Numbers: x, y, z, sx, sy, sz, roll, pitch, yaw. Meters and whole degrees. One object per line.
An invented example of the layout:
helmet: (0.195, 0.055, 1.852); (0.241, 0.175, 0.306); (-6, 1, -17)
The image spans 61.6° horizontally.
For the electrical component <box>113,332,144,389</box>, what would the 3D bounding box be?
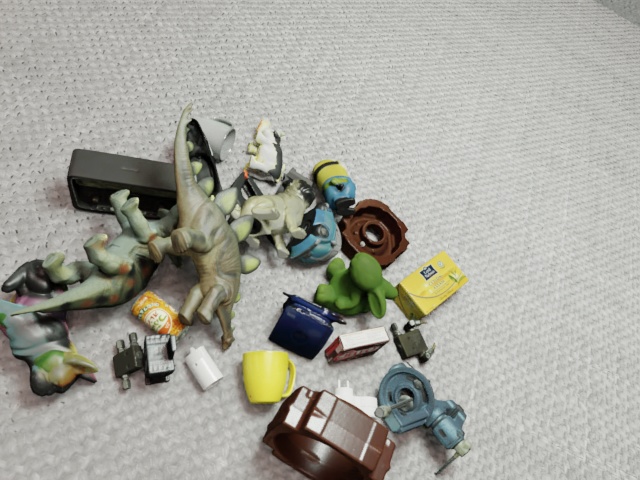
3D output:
electrical component: (-0.344, 0.218, 0.968); (0.021, 0.063, 0.094); (23, 45, -55)

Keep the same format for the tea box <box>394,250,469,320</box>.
tea box: (0.257, 0.110, 1.266); (0.169, 0.068, 0.098); (-32, 77, -32)

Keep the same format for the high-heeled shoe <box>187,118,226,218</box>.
high-heeled shoe: (-0.248, -0.139, 1.167); (0.086, 0.145, 0.249); (-17, 67, -28)

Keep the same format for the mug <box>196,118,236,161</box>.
mug: (-0.259, -0.254, 1.272); (0.107, 0.080, 0.109); (22, 60, 3)

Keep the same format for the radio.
radio: (-0.388, -0.106, 1.101); (0.229, 0.131, 0.073); (9, 59, -17)

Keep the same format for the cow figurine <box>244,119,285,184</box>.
cow figurine: (-0.123, -0.219, 1.311); (0.098, 0.068, 0.167); (19, 59, -17)

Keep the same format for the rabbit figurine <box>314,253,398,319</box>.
rabbit figurine: (0.081, 0.099, 1.140); (0.159, 0.170, 0.121); (38, 55, 4)

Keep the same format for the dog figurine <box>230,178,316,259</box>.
dog figurine: (-0.101, -0.079, 1.170); (0.172, 0.121, 0.191); (35, 39, -26)

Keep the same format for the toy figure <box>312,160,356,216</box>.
toy figure: (0.036, -0.131, 1.288); (0.089, 0.082, 0.180); (12, 38, -21)

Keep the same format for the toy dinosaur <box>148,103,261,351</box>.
toy dinosaur: (-0.215, -0.008, 1.001); (0.198, 0.105, 0.470); (-38, 123, -52)

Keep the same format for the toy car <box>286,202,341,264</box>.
toy car: (-0.003, -0.004, 1.221); (0.102, 0.109, 0.162); (42, 34, -24)

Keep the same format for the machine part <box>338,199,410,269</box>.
machine part: (0.125, -0.010, 1.293); (0.179, 0.056, 0.179); (9, 59, -16)

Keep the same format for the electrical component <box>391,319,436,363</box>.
electrical component: (0.210, 0.223, 1.193); (0.078, 0.045, 0.102); (-5, 63, -26)

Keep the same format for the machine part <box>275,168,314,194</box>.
machine part: (-0.072, -0.114, 1.288); (0.084, 0.039, 0.139); (39, 53, -3)

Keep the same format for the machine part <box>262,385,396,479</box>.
machine part: (0.014, 0.353, 0.943); (0.201, 0.201, 0.087); (32, 52, 0)

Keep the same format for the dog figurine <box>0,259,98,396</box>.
dog figurine: (-0.463, 0.158, 0.934); (0.219, 0.108, 0.191); (36, 52, -4)

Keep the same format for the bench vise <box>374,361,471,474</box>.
bench vise: (0.186, 0.338, 1.045); (0.240, 0.129, 0.224); (13, 41, -55)

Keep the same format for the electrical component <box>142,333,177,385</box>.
electrical component: (-0.288, 0.208, 0.962); (0.048, 0.119, 0.075); (-4, 65, -24)

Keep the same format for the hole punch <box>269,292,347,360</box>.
hole punch: (-0.034, 0.175, 1.089); (0.142, 0.115, 0.092); (29, 63, -3)

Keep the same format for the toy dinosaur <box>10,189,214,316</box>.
toy dinosaur: (-0.361, 0.042, 0.992); (0.405, 0.131, 0.192); (-54, 129, -35)
